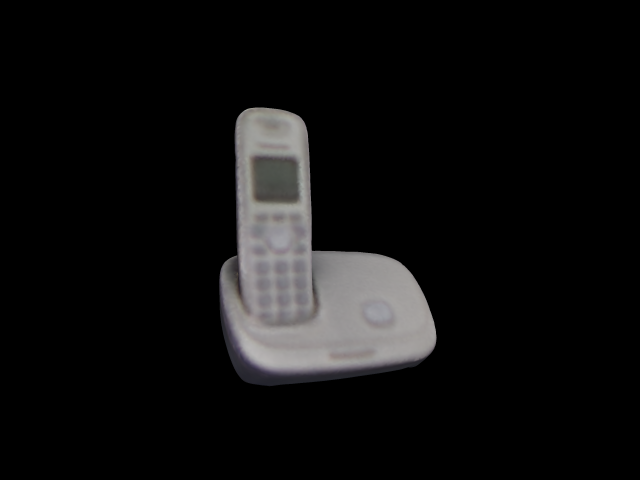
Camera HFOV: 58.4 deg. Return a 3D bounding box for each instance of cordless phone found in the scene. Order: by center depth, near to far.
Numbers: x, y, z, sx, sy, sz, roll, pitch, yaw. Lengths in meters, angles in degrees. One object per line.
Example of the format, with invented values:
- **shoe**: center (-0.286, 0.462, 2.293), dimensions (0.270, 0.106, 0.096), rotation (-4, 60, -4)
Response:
- **cordless phone**: center (0.004, 0.001, 0.400), dimensions (0.148, 0.185, 0.094), rotation (0, 0, -23)
